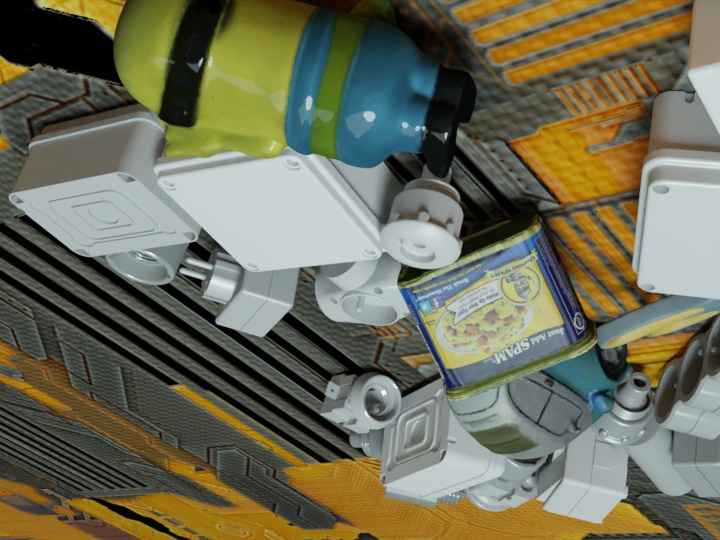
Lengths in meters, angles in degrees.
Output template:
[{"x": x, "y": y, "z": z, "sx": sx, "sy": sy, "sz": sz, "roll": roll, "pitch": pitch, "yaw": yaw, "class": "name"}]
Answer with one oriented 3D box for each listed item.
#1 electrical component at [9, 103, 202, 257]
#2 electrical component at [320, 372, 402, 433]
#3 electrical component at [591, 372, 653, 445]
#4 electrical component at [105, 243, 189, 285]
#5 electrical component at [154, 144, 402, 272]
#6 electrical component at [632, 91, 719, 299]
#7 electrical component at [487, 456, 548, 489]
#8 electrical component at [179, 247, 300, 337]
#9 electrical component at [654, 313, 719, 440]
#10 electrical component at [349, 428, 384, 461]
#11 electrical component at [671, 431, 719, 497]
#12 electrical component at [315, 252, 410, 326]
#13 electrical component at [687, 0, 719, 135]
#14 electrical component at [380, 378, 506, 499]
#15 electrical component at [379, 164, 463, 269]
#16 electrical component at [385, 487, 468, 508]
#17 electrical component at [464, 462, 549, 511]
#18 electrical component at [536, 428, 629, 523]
[{"x": -0.156, "y": -0.057, "z": 0.689, "sx": 0.113, "sy": 0.057, "sz": 0.078, "roll": -7, "pitch": 144, "yaw": 32, "class": "electrical component"}, {"x": 0.003, "y": 0.113, "z": 0.923, "sx": 0.066, "sy": 0.048, "sz": 0.055, "roll": 30, "pitch": 154, "yaw": -26, "class": "electrical component"}, {"x": 0.202, "y": 0.100, "z": 0.815, "sx": 0.048, "sy": 0.048, "sz": 0.062, "roll": 14, "pitch": 143, "yaw": 1, "class": "electrical component"}, {"x": -0.148, "y": -0.022, "z": 0.756, "sx": 0.055, "sy": 0.047, "sz": 0.055, "roll": 11, "pitch": 150, "yaw": 6, "class": "electrical component"}, {"x": -0.047, "y": -0.053, "z": 0.649, "sx": 0.109, "sy": 0.056, "sz": 0.108, "roll": -6, "pitch": 145, "yaw": 31, "class": "electrical component"}, {"x": 0.189, "y": -0.036, "z": 0.574, "sx": 0.078, "sy": 0.057, "sz": 0.113, "roll": 6, "pitch": 149, "yaw": 14, "class": "electrical component"}, {"x": 0.132, "y": 0.156, "z": 0.930, "sx": 0.055, "sy": 0.055, "sz": 0.047, "roll": 19, "pitch": 146, "yaw": -9, "class": "electrical component"}, {"x": -0.091, "y": 0.007, "z": 0.773, "sx": 0.077, "sy": 0.047, "sz": 0.066, "roll": 18, "pitch": 151, "yaw": -17, "class": "electrical component"}, {"x": 0.263, "y": 0.076, "z": 0.738, "sx": 0.074, "sy": 0.052, "sz": 0.138, "roll": 15, "pitch": 150, "yaw": -1, "class": "electrical component"}, {"x": 0.020, "y": 0.154, "z": 0.986, "sx": 0.062, "sy": 0.043, "sz": 0.043, "roll": -7, "pitch": 144, "yaw": 34, "class": "electrical component"}, {"x": 0.294, "y": 0.144, "z": 0.845, "sx": 0.077, "sy": 0.047, "sz": 0.066, "roll": -9, "pitch": 143, "yaw": 35, "class": "electrical component"}, {"x": 0.000, "y": 0.000, "z": 0.731, "sx": 0.077, "sy": 0.044, "sz": 0.079, "roll": -13, "pitch": 140, "yaw": 39, "class": "electrical component"}, {"x": 0.196, "y": -0.093, "z": 0.483, "sx": 0.077, "sy": 0.047, "sz": 0.066, "roll": -9, "pitch": 143, "yaw": 35, "class": "electrical component"}, {"x": 0.070, "y": 0.143, "z": 0.906, "sx": 0.057, "sy": 0.078, "sz": 0.113, "roll": 19, "pitch": 151, "yaw": -22, "class": "electrical component"}, {"x": 0.040, "y": -0.035, "z": 0.635, "sx": 0.048, "sy": 0.062, "sz": 0.048, "roll": 12, "pitch": 150, "yaw": 7, "class": "electrical component"}, {"x": 0.068, "y": 0.212, "z": 1.064, "sx": 0.081, "sy": 0.043, "sz": 0.043, "roll": 13, "pitch": 150, "yaw": 3, "class": "electrical component"}, {"x": 0.128, "y": 0.187, "z": 0.981, "sx": 0.078, "sy": 0.058, "sz": 0.057, "roll": 21, "pitch": 147, "yaw": -11, "class": "electrical component"}, {"x": 0.190, "y": 0.174, "z": 0.927, "sx": 0.061, "sy": 0.061, "sz": 0.096, "roll": 13, "pitch": 150, "yaw": 2, "class": "electrical component"}]
